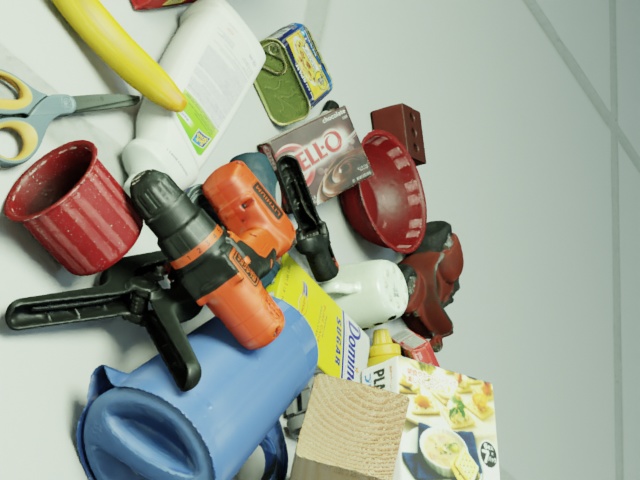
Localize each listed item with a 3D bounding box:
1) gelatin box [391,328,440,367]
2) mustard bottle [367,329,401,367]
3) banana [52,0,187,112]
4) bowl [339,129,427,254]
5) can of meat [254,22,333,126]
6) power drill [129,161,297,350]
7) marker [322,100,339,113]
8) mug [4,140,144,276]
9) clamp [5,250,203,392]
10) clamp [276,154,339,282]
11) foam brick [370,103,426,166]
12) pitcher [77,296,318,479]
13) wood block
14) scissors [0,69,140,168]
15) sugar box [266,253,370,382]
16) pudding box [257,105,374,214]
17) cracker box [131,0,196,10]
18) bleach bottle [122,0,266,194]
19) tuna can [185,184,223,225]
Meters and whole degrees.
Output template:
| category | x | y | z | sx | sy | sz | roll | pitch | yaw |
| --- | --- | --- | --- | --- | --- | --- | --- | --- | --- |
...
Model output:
| category | x | y | z | sx | sy | sz | roll | pitch | yaw |
| --- | --- | --- | --- | --- | --- | --- | --- | --- | --- |
| gelatin box | 0.122 | 0.154 | 1.317 | 0.073 | 0.030 | 0.089 | 66 | -10 | -12 |
| mustard bottle | 0.084 | 0.200 | 1.259 | 0.096 | 0.058 | 0.191 | 12 | 67 | -52 |
| banana | -0.200 | -0.194 | 0.991 | 0.037 | 0.070 | 0.197 | -44 | 113 | -9 |
| bowl | 0.072 | -0.055 | 1.351 | 0.161 | 0.055 | 0.162 | 28 | 55 | -48 |
| can of meat | -0.034 | -0.197 | 1.251 | 0.102 | 0.058 | 0.083 | 65 | 32 | -16 |
| power drill | -0.090 | -0.008 | 0.971 | 0.184 | 0.057 | 0.187 | 54 | 19 | -14 |
| marker | -0.001 | -0.135 | 1.309 | 0.020 | 0.020 | 0.121 | 56 | 38 | -26 |
| mug | -0.205 | -0.031 | 0.909 | 0.081 | 0.093 | 0.117 | 54 | 11 | -35 |
| clamp | -0.165 | 0.052 | 0.923 | 0.210 | 0.164 | 0.036 | -78 | -175 | -68 |
| clamp | -0.008 | 0.001 | 1.153 | 0.171 | 0.039 | 0.120 | 64 | 16 | -48 |
| foam brick | 0.106 | -0.138 | 1.440 | 0.052 | 0.051 | 0.078 | 16 | 64 | -53 |
| pitcher | -0.090 | 0.150 | 0.960 | 0.242 | 0.145 | 0.149 | -38 | 137 | -58 |
| wood block | 0.017 | 0.228 | 1.017 | 0.206 | 0.090 | 0.090 | 101 | 5 | -50 |
| scissors | -0.231 | -0.102 | 0.942 | 0.201 | 0.016 | 0.096 | 8 | 68 | -50 |
| sugar box | -0.010 | 0.103 | 1.172 | 0.176 | 0.048 | 0.093 | 44 | 42 | -36 |
| pudding box | -0.005 | -0.092 | 1.227 | 0.113 | 0.039 | 0.090 | -30 | 104 | -27 |
| cracker box | -0.077 | -0.309 | 1.088 | 0.163 | 0.214 | 0.072 | -31 | 101 | -56 |
| bleach bottle | -0.138 | -0.133 | 1.067 | 0.102 | 0.068 | 0.250 | 49 | 43 | -27 |
| tuna can | -0.118 | -0.012 | 1.066 | 0.086 | 0.034 | 0.086 | 30 | 51 | -45 |
